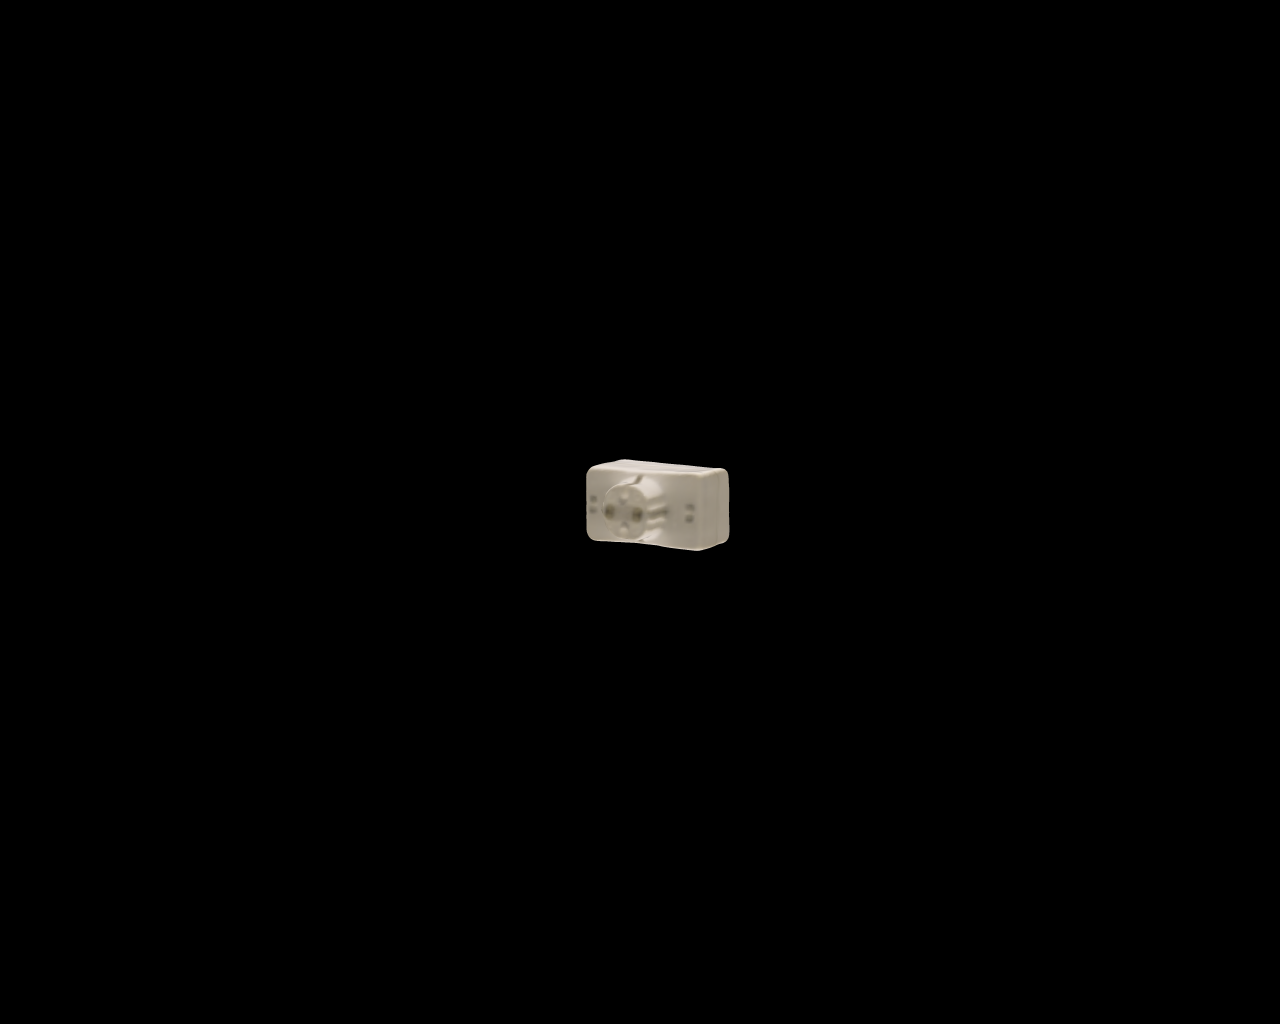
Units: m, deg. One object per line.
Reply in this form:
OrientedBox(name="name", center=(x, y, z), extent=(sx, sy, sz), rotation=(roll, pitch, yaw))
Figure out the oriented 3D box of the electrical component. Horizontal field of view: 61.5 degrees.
OrientedBox(name="electrical component", center=(0.001, -0.003, 0.650), extent=(0.083, 0.047, 0.076), rotation=(6, 11, 32))
